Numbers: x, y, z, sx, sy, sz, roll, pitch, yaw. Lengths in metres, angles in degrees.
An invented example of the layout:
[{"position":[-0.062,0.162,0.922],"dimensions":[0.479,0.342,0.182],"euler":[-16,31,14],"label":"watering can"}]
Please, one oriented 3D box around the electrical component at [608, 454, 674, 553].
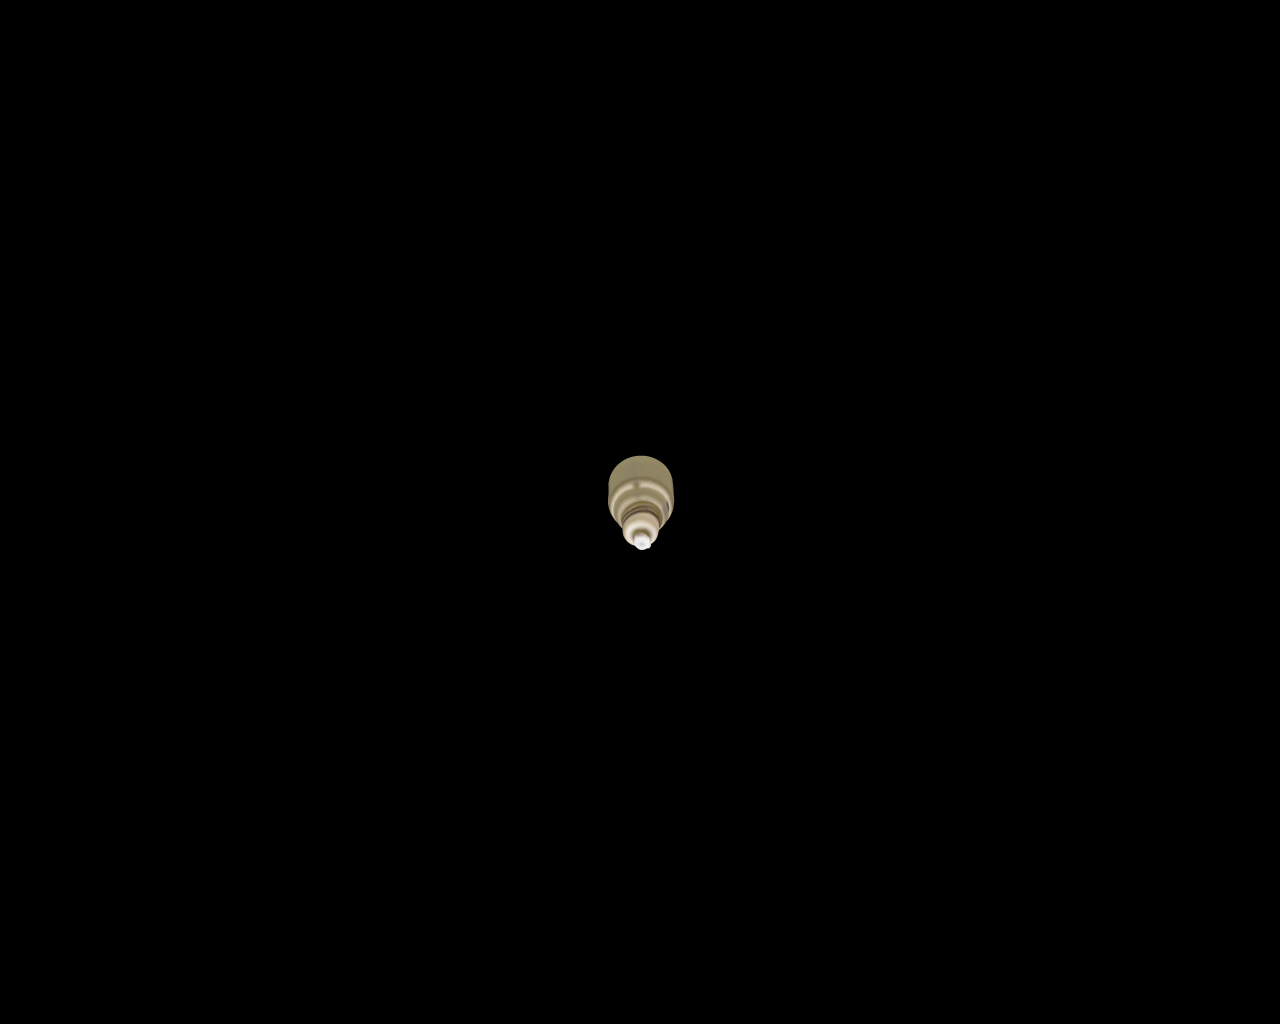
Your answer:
[{"position":[0.001,-0.003,0.650],"dimensions":[0.040,0.040,0.078],"euler":[0,33,0],"label":"electrical component"}]
